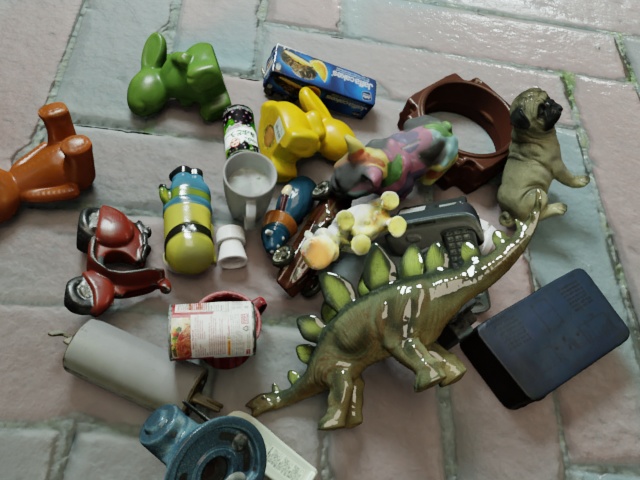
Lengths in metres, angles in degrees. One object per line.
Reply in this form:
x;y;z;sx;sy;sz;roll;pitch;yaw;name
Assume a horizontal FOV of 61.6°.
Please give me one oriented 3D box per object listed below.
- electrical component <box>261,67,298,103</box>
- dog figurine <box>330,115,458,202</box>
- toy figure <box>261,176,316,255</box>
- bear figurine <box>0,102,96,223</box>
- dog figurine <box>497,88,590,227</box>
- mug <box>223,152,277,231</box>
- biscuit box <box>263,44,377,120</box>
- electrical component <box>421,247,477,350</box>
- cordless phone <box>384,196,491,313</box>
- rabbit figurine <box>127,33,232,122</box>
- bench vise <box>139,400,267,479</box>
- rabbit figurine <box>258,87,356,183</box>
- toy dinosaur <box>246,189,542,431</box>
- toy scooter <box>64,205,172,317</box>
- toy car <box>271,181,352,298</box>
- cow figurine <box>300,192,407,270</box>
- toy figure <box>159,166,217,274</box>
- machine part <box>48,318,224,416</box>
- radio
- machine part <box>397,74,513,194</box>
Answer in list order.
-0.065;-0.301;1.013;0.102;0.045;0.078;-38;72;-26;electrical component
0.114;-0.127;0.838;0.191;0.219;0.108;-32;80;21;dog figurine
-0.052;-0.036;0.856;0.064;0.058;0.154;38;56;-12;toy figure
-0.441;-0.100;0.787;0.196;0.131;0.120;-24;61;-28;bear figurine
0.337;-0.134;0.896;0.172;0.121;0.190;-48;118;-15;dog figurine
-0.109;-0.064;0.835;0.081;0.107;0.109;-6;66;-13;mug
0.002;-0.284;0.978;0.203;0.063;0.059;13;70;-18;biscuit box
0.166;0.093;0.790;0.058;0.114;0.134;-28;67;-21;electrical component
0.191;0.033;0.847;0.147;0.184;0.089;-10;14;24;cordless phone
-0.258;-0.281;0.929;0.170;0.121;0.159;-19;72;-4;rabbit figurine
-0.085;0.273;0.567;0.129;0.241;0.223;-38;115;-33;bench vise
-0.017;-0.177;0.929;0.173;0.121;0.162;2;49;-27;rabbit figurine
0.101;0.103;0.699;0.471;0.105;0.198;-28;68;8;toy dinosaur
-0.280;0.029;0.766;0.135;0.075;0.184;5;50;-19;toy scooter
-0.002;-0.003;0.829;0.089;0.053;0.202;52;52;-31;toy car
0.035;-0.009;0.776;0.167;0.098;0.068;-25;95;-23;cow figurine
-0.201;-0.032;0.810;0.082;0.089;0.180;-4;64;-5;toy figure
-0.237;0.169;0.697;0.243;0.079;0.079;22;59;4;machine part
0.343;0.148;0.817;0.230;0.073;0.131;-25;69;-20;radio
0.261;-0.201;0.992;0.201;0.087;0.201;-32;69;-24;machine part
